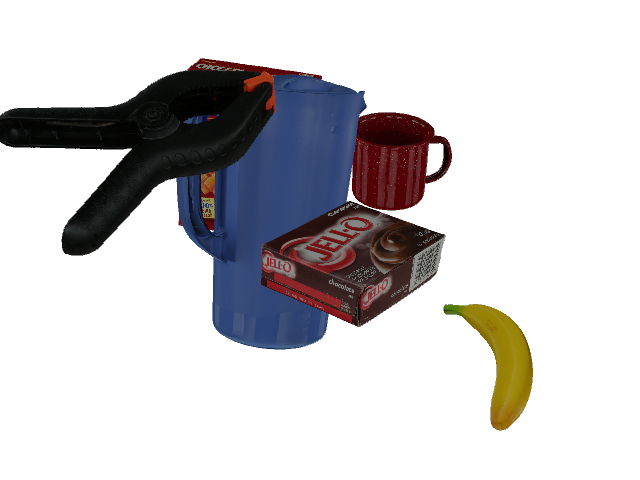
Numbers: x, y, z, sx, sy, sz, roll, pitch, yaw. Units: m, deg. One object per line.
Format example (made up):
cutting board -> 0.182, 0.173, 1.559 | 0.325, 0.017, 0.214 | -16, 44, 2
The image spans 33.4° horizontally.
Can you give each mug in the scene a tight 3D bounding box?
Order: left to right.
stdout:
mug -> 0.088, -0.087, 1.180 | 0.117, 0.081, 0.093 | -6, 31, -13

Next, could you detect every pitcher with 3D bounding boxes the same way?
pitcher -> -0.046, -0.029, 0.970 | 0.149, 0.243, 0.145 | 7, 13, 7

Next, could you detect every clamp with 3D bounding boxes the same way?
clamp -> -0.110, -0.067, 0.650 | 0.171, 0.120, 0.039 | -31, -27, -27

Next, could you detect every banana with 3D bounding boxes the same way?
banana -> 0.188, 0.124, 1.125 | 0.069, 0.037, 0.198 | -24, 33, 5

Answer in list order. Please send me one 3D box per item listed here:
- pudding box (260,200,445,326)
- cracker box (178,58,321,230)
pudding box -> 0.024, 0.014, 0.783 | 0.090, 0.039, 0.113 | 22, 29, 30
cracker box -> -0.093, -0.114, 1.377 | 0.164, 0.214, 0.072 | 9, 23, 7
